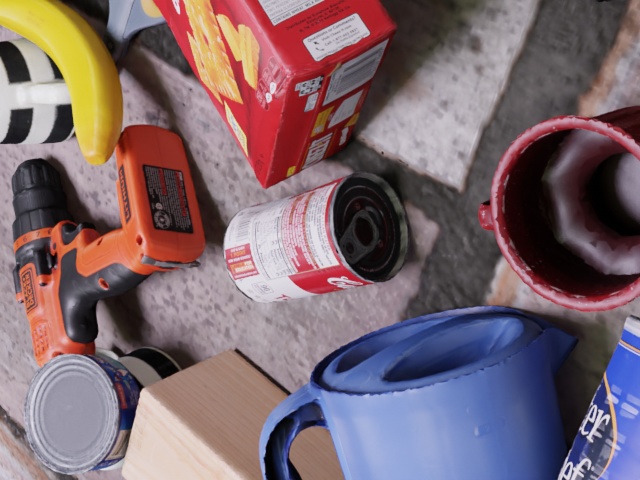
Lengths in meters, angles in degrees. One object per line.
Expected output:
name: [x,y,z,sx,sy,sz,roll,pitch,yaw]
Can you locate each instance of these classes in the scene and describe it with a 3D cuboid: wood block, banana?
wood block: [-0.031,0.179,0.734,0.206,0.090,0.090,36,125,28]
banana: [-0.187,-0.129,0.772,0.198,0.069,0.037,44,171,29]

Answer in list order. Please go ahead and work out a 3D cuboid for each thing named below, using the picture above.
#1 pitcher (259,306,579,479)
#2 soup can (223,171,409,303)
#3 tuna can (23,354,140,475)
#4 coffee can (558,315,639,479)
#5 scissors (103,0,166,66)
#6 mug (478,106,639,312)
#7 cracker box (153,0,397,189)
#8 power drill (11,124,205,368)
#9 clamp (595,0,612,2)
pitcher: [0.077,0.170,0.604,0.149,0.144,0.243,-8,102,38]
soup can: [-0.004,0.001,0.669,0.102,0.068,0.068,-14,94,44]
tuna can: [-0.171,0.125,0.775,0.086,0.033,0.086,-3,84,26]
coffee can: [0.165,0.120,0.501,0.103,0.102,0.140,26,95,33]
scissors: [-0.135,-0.142,0.775,0.096,0.016,0.202,31,122,31]
mug: [0.135,-0.019,0.530,0.117,0.081,0.093,-9,98,43]
cracker box: [-0.053,-0.155,0.613,0.214,0.072,0.164,58,165,10]
power drill: [-0.170,-0.011,0.807,0.188,0.057,0.184,-34,64,40]
clamp: [0.204,-0.123,0.467,0.120,0.039,0.172,46,124,13]
